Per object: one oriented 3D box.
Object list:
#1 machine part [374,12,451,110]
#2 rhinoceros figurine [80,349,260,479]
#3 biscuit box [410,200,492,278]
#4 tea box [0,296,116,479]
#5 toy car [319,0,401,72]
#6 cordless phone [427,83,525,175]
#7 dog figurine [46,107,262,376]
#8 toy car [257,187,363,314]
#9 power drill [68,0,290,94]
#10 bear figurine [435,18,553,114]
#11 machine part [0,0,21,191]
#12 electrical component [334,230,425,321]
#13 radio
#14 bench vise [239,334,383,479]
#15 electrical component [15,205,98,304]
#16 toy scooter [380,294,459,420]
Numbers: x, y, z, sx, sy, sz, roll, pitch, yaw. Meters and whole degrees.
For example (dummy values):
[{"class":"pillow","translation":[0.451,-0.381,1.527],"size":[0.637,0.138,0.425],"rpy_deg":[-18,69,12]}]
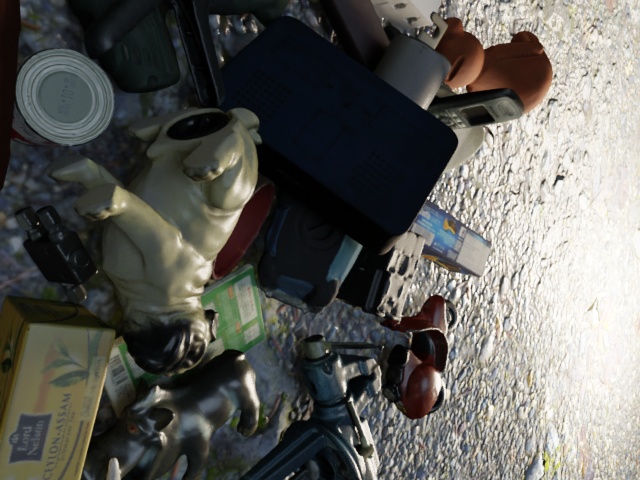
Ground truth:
[{"class":"machine part","translation":[0.077,-0.145,0.628],"size":[0.079,0.079,0.243],"rpy_deg":[22,102,-41]},{"class":"rhinoceros figurine","translation":[-0.139,0.176,0.513],"size":[0.190,0.073,0.112],"rpy_deg":[-27,136,-37]},{"class":"biscuit box","translation":[0.167,-0.004,0.774],"size":[0.202,0.063,0.059],"rpy_deg":[26,81,-40]},{"class":"tea box","translation":[-0.230,0.139,0.432],"size":[0.068,0.098,0.169],"rpy_deg":[13,87,-40]},{"class":"toy car","translation":[0.031,-0.264,0.617],"size":[0.089,0.053,0.202],"rpy_deg":[-48,129,-11]},{"class":"cordless phone","translation":[0.185,-0.146,0.684],"size":[0.146,0.184,0.088],"rpy_deg":[34,71,-39]},{"class":"dog figurine","translation":[-0.102,0.005,0.440],"size":[0.172,0.121,0.190],"rpy_deg":[-25,129,-14]},{"class":"toy car","translation":[-0.001,-0.002,0.601],"size":[0.103,0.109,0.161],"rpy_deg":[24,85,-83]},{"class":"power drill","translation":[-0.130,-0.255,0.463],"size":[0.207,0.086,0.231],"rpy_deg":[-27,114,-40]},{"class":"bear figurine","translation":[0.224,-0.248,0.764],"size":[0.196,0.132,0.120],"rpy_deg":[13,126,-13]},{"class":"machine part","translation":[-0.285,-0.102,0.291],"size":[0.201,0.087,0.200],"rpy_deg":[7,94,-7]},{"class":"electrical component","translation":[0.058,0.019,0.649],"size":[0.058,0.115,0.134],"rpy_deg":[20,85,-46]},{"class":"radio","translation":[0.011,-0.104,0.528],"size":[0.230,0.073,0.131],"rpy_deg":[36,72,2]},{"class":"bench vise","translation":[-0.011,0.236,0.625],"size":[0.240,0.129,0.223],"rpy_deg":[-26,115,-43]},{"class":"electrical component","translation":[-0.214,0.014,0.445],"size":[0.021,0.063,0.093],"rpy_deg":[-45,126,-42]},{"class":"toy scooter","translation":[0.130,0.160,0.764],"size":[0.135,0.075,0.184],"rpy_deg":[23,79,-41]}]
